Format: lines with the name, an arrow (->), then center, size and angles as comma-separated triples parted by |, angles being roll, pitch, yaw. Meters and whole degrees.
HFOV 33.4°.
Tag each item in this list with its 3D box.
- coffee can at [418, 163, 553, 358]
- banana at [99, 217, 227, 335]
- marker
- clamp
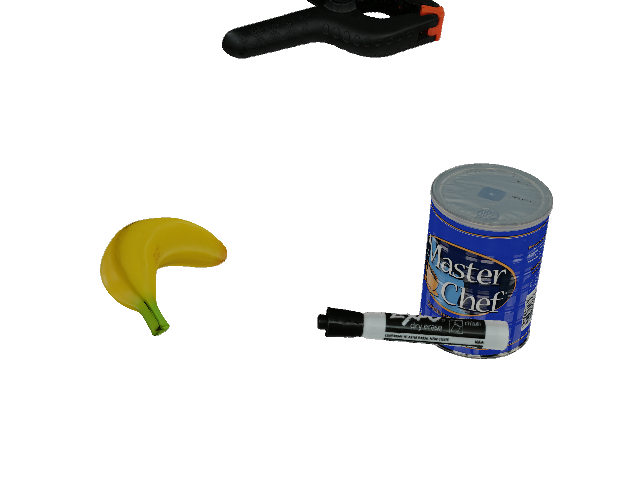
coffee can -> 0.142, 0.018, 0.936 | 0.103, 0.140, 0.103 | 1, 33, -1
banana -> -0.116, 0.015, 0.768 | 0.037, 0.069, 0.197 | -34, 7, 15
marker -> 0.058, 0.056, 0.676 | 0.121, 0.020, 0.020 | 5, 0, -5
clamp -> 0.010, -0.190, 0.842 | 0.171, 0.120, 0.039 | 2, -28, -4
